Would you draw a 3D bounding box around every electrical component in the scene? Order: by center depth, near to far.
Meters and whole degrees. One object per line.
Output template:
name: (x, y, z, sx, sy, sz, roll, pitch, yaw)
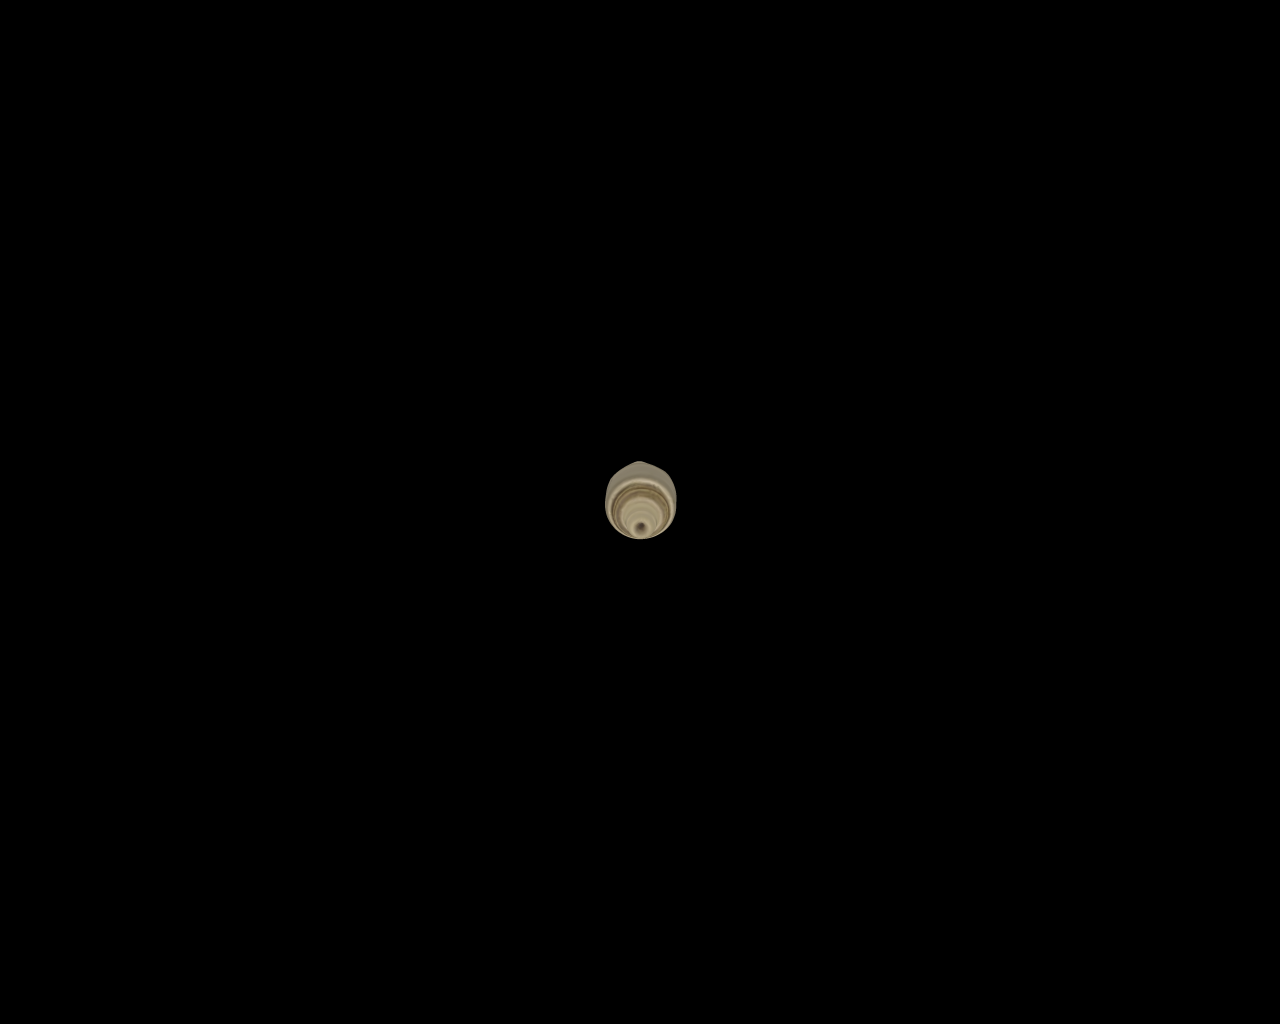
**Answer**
electrical component: (0.001, -0.003, 0.650, 0.043, 0.043, 0.062, 0, 24, 0)
